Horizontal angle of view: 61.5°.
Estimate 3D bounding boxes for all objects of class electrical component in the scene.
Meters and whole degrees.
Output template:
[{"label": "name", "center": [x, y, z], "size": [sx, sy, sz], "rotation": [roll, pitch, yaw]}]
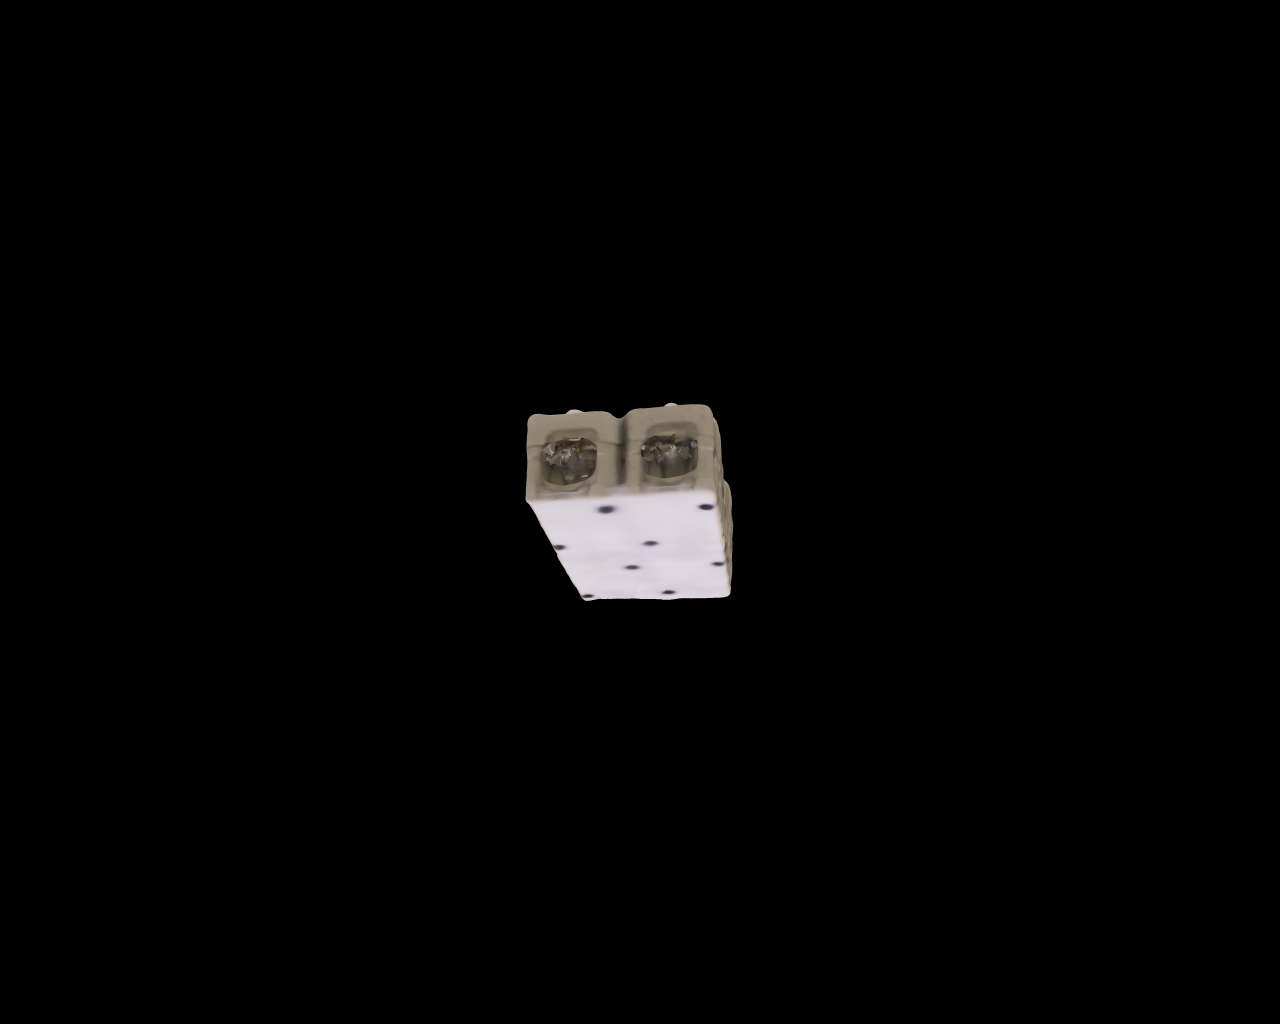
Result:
[{"label": "electrical component", "center": [0.001, -0.003, 0.650], "size": [0.105, 0.060, 0.186], "rotation": [-3, -22, 7]}]
